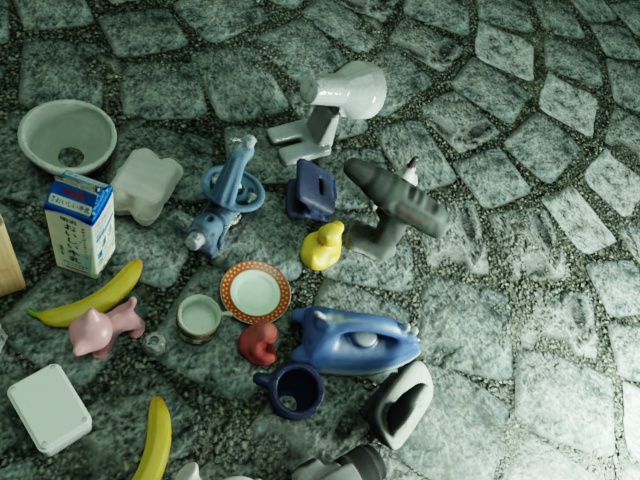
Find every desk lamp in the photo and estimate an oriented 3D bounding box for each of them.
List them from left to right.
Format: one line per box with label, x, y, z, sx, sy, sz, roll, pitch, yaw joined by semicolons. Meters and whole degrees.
desk lamp;0.015;-0.271;1.198;0.204;0.213;0.118;-21;69;-27

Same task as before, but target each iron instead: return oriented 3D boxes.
iron;0.083;0.165;1.007;0.259;0.141;0.118;7;59;-14

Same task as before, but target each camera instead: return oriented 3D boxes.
camera;0.047;0.390;0.888;0.137;0.100;0.143;-22;69;-28

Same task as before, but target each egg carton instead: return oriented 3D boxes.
egg carton;-0.328;-0.102;1.071;0.107;0.069;0.150;22;56;-5

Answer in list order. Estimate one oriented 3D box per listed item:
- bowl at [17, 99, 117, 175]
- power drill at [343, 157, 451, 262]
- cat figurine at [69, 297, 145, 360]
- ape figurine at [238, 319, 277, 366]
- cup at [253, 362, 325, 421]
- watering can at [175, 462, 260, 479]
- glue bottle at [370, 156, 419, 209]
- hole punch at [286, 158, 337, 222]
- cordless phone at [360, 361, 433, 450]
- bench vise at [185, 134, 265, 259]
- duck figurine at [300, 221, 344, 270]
bowl;-0.465;-0.177;1.066;0.168;0.074;0.167;8;58;-14
power drill;0.123;-0.048;1.106;0.229;0.208;0.076;23;56;-4
cat figurine;-0.339;0.134;0.899;0.067;0.117;0.128;46;58;11
ape figurine;-0.098;0.168;0.975;0.076;0.092;0.078;18;57;-7
cup;-0.060;0.253;0.937;0.118;0.095;0.092;20;56;-6
watering can;-0.123;0.376;0.783;0.173;0.194;0.101;18;57;-7
glue bottle;0.166;-0.118;1.182;0.078;0.173;0.037;9;58;-13
hole punch;-0.012;-0.103;1.164;0.101;0.091;0.108;7;59;-14
cordless phone;0.155;0.259;0.950;0.094;0.185;0.148;38;56;6
bench vise;-0.160;-0.073;1.020;0.121;0.219;0.207;14;57;-10
duck figurine;0.010;0.004;1.111;0.077;0.086;0.105;38;56;6
